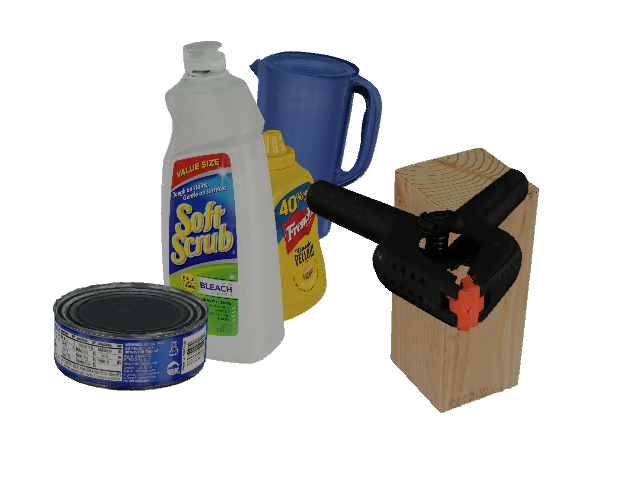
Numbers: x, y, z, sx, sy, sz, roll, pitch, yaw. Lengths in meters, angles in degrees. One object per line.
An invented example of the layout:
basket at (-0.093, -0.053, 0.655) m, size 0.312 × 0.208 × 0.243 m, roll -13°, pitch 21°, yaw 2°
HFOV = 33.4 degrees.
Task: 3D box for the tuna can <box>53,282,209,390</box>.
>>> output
tuna can at (-0.106, 0.053, 0.597) m, size 0.086 × 0.034 × 0.086 m, roll 4°, pitch 16°, yaw -1°

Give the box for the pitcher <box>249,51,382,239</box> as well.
pitcher at (-0.018, -0.122, 1.423) m, size 0.144 × 0.243 × 0.149 m, roll -3°, pitch 24°, yaw -22°

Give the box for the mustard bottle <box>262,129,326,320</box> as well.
mustard bottle at (-0.039, -0.020, 1.095) m, size 0.058 × 0.191 × 0.096 m, roll 11°, pitch 28°, yaw 35°

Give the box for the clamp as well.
clamp at (0.069, -0.002, 0.715) m, size 0.164 × 0.036 × 0.210 m, roll -2°, pitch 24°, yaw 4°

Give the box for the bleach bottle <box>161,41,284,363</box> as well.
bleach bottle at (-0.086, -0.030, 0.836) m, size 0.103 × 0.251 × 0.068 m, roll 8°, pitch 26°, yaw 26°

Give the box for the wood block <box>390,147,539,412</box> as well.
wood block at (0.123, 0.036, 0.940) m, size 0.090 × 0.206 × 0.091 m, roll -16°, pitch 35°, yaw -22°
